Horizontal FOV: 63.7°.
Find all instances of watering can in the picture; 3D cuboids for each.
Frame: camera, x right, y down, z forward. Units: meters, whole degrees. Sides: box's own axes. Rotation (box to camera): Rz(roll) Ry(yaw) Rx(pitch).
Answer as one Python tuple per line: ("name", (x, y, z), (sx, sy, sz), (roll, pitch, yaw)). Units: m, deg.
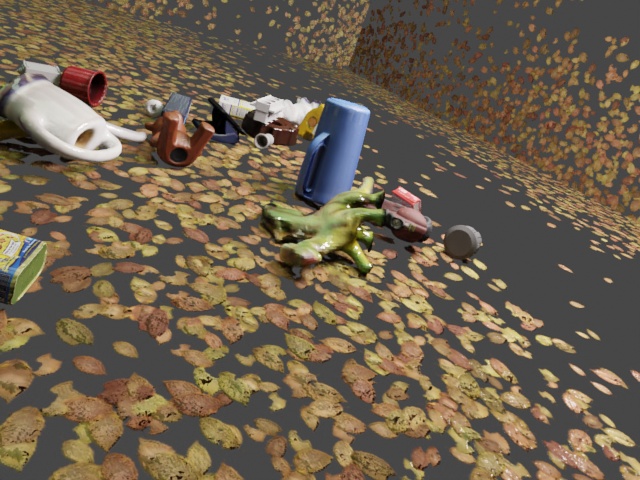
("watering can", (-0.495, -0.237, 1.043), (0.223, 0.103, 0.352), (36, 14, -8))

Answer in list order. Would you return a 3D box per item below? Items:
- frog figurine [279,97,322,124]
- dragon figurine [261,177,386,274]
("frog figurine", (-0.087, -0.424, 1.763), (0.139, 0.120, 0.161), (41, 50, 24))
("dragon figurine", (0.003, -0.053, 1.047), (0.243, 0.120, 0.419), (9, 28, -3))
